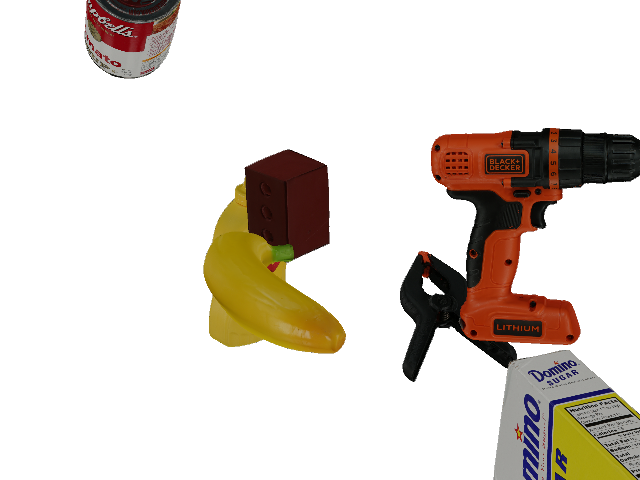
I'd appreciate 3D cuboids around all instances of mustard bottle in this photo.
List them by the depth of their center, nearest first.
[{"bbox_3d":[-0.074,0.014,1.148,0.096,0.192,0.058,-19,33,-41],"label":"mustard bottle"}]

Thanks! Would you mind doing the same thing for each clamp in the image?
[{"bbox_3d":[0.142,0.081,1.148,0.120,0.171,0.039,4,-43,-7],"label":"clamp"}]

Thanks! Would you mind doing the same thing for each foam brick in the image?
[{"bbox_3d":[-0.028,-0.030,0.922,0.051,0.078,0.053,-23,32,-37],"label":"foam brick"}]

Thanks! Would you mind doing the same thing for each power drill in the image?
[{"bbox_3d":[0.190,-0.005,0.934,0.185,0.188,0.057,1,13,16],"label":"power drill"}]

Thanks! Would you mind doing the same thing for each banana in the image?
[{"bbox_3d":[-0.036,0.025,0.662,0.069,0.037,0.198,-4,17,-9],"label":"banana"}]

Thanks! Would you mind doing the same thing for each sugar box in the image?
[{"bbox_3d":[0.147,0.137,0.516,0.048,0.093,0.176,-9,27,-23],"label":"sugar box"}]

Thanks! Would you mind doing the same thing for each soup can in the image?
[{"bbox_3d":[-0.141,-0.171,0.797,0.068,0.068,0.102,0,-15,-14],"label":"soup can"}]
